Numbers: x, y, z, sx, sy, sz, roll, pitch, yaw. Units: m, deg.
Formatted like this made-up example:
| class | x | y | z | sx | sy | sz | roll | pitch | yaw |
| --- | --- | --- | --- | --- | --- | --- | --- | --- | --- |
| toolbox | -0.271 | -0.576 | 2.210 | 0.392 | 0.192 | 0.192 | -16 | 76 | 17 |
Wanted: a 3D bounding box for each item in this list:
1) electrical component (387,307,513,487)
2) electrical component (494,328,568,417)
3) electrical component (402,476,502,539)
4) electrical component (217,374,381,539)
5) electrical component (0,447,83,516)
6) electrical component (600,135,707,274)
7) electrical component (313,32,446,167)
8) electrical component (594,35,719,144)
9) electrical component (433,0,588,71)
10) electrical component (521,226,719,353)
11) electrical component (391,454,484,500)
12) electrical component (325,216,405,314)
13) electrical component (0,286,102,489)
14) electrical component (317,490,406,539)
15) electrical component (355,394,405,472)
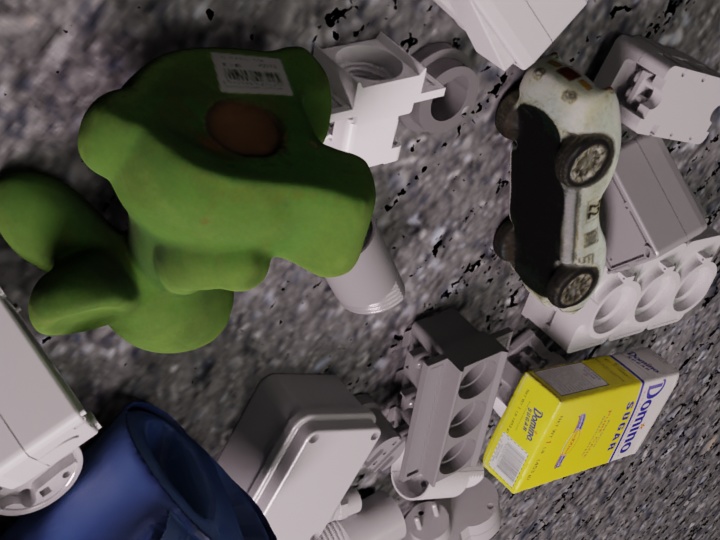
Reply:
| class | x | y | z | sx | sy | sz | roll | pitch | yaw |
| --- | --- | --- | --- | --- | --- | --- | --- | --- | --- |
| electrical component | 0.063 | 0.093 | 0.805 | 0.079 | 0.063 | 0.121 | -19 | 136 | -31 |
| electrical component | 0.141 | 0.101 | 0.898 | 0.056 | 0.050 | 0.089 | -39 | 143 | -10 |
| electrical component | 0.062 | 0.227 | 0.939 | 0.138 | 0.052 | 0.073 | -34 | 142 | -14 |
| electrical component | -0.047 | 0.133 | 0.743 | 0.078 | 0.057 | 0.113 | 7 | 120 | -46 |
| electrical component | -0.186 | 0.097 | 0.585 | 0.055 | 0.047 | 0.055 | -25 | 139 | -24 |
| electrical component | 0.195 | -0.055 | 0.770 | 0.061 | 0.096 | 0.062 | -27 | 178 | -23 |
| electrical component | 0.001 | -0.090 | 0.592 | 0.081 | 0.042 | 0.063 | -18 | 139 | -31 |
| electrical component | 0.205 | -0.125 | 0.740 | 0.089 | 0.056 | 0.050 | 1 | 124 | -44 |
| electrical component | 0.074 | -0.154 | 0.584 | 0.061 | 0.062 | 0.096 | -48 | 143 | 4 |
| electrical component | 0.217 | 0.006 | 0.870 | 0.150 | 0.062 | 0.089 | -11 | 131 | -37 |
| electrical component | 0.068 | 0.168 | 0.897 | 0.081 | 0.043 | 0.043 | 9 | 118 | -47 |
| electrical component | 0.000 | 0.000 | 0.674 | 0.043 | 0.043 | 0.081 | -39 | 143 | -9 |
| electrical component | -0.180 | 0.054 | 0.519 | 0.061 | 0.096 | 0.061 | -35 | 171 | -13 |
| electrical component | -0.008 | 0.215 | 0.869 | 0.081 | 0.043 | 0.043 | -22 | 137 | -27 |
| electrical component | 0.006 | 0.120 | 0.791 | 0.040 | 0.046 | 0.040 | -25 | 139 | -24 |
